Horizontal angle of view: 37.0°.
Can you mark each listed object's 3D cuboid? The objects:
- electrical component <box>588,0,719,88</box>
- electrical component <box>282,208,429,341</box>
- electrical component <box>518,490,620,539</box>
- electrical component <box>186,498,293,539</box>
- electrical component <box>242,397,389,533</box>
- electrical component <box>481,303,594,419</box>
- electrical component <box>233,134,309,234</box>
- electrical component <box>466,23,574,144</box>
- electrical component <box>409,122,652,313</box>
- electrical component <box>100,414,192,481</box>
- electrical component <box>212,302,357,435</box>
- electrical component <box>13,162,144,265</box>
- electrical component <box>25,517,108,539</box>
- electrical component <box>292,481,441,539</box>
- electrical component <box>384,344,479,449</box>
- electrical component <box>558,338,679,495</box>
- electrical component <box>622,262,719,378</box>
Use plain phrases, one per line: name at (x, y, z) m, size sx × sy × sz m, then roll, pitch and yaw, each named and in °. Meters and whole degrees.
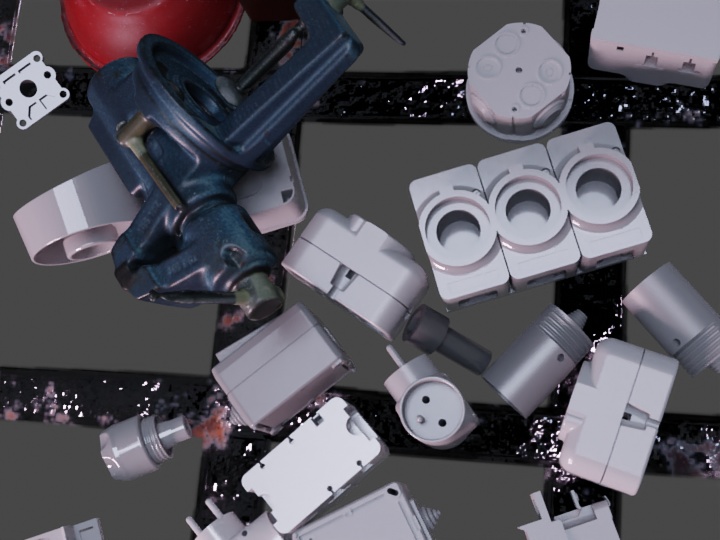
electrical component at (0.227, -0.217, 0.787) m, size 0.089 × 0.061 × 0.150 m, roll 13°, pitch 80°, yaw 12°
electrical component at (0.000, 0.000, 0.779) m, size 0.095 × 0.053 × 0.059 m, roll 33°, pitch 84°, yaw 14°
electrical component at (0.144, 0.184, 0.722) m, size 0.064 × 0.042 × 0.081 m, roll -19°, pitch 76°, yaw 3°
electrical component at (-0.091, 0.197, 0.756) m, size 0.077 × 0.043 × 0.079 m, roll -43°, pitch 72°, yaw -1°
electrical component at (-0.029, 0.137, 0.752) m, size 0.089 × 0.055 × 0.050 m, roll -41°, pitch 74°, yaw -1°
electrical component at (0.128, 0.060, 0.751) m, size 0.043 × 0.043 × 0.081 m, roll 43°, pitch 87°, yaw 15°
electrical component at (-0.102, -0.062, 0.808) m, size 0.113 × 0.057 × 0.078 m, roll -16°, pitch 75°, yaw 5°
electrical component at (0.118, -0.138, 0.793) m, size 0.080 × 0.051 × 0.080 m, roll -2°, pitch 77°, yaw 9°
electrical component at (0.120, -0.037, 0.764) m, size 0.150 × 0.061 × 0.089 m, roll -17°, pitch 76°, yaw 5°
electrical component at (-0.154, 0.125, 0.782) m, size 0.062 × 0.043 × 0.043 m, roll -23°, pitch 75°, yaw 2°
electrical component at (-0.061, 0.072, 0.769) m, size 0.096 × 0.061 × 0.061 m, roll -38°, pitch 75°, yaw -1°
electrical component at (-0.206, -0.044, 0.802) m, size 0.099 × 0.099 × 0.064 m, roll -20°, pitch 81°, yaw 4°
electrical component at (-0.213, 0.208, 0.762) m, size 0.081 × 0.064 × 0.042 m, roll -19°, pitch 75°, yaw 4°
electrical component at (0.012, 0.186, 0.732) m, size 0.096 × 0.061 × 0.061 m, roll -27°, pitch 75°, yaw 2°
electrical component at (0.043, 0.085, 0.742) m, size 0.043 × 0.077 × 0.079 m, roll -36°, pitch 74°, yaw 0°
electrical component at (0.172, 0.098, 0.730) m, size 0.059 × 0.053 × 0.095 m, roll 19°, pitch 81°, yaw 13°
electrical component at (0.224, 0.039, 0.740) m, size 0.043 × 0.043 × 0.081 m, roll -39°, pitch 75°, yaw -1°
